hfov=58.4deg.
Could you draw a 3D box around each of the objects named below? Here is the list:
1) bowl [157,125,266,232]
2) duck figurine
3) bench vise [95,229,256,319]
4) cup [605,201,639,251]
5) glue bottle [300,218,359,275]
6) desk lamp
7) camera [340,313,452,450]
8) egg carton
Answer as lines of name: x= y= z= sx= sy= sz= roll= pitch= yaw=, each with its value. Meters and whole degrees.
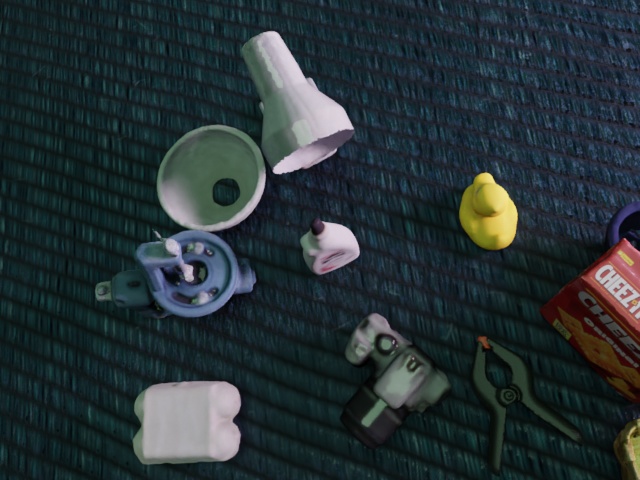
bowl: x=-0.154 y=-0.083 z=0.865 sx=0.167 sy=0.075 sz=0.167 roll=-3 pitch=74 yaw=9
duck figurine: x=0.232 y=-0.042 z=0.780 sx=0.077 sy=0.086 sz=0.104 roll=-14 pitch=72 yaw=6
bench vise: x=-0.207 y=0.057 z=0.759 sx=0.207 sy=0.220 sz=0.121 roll=-28 pitch=71 yaw=1
cup: x=0.415 y=0.002 z=0.730 sx=0.117 sy=0.095 sz=0.091 roll=-23 pitch=72 yaw=3
glue bottle: x=0.007 y=0.003 z=0.761 sx=0.078 sy=0.173 sz=0.037 roll=-29 pitch=71 yaw=1
desk lamp: x=-0.036 y=-0.175 z=0.797 sx=0.118 sy=0.214 sz=0.203 roll=-27 pitch=72 yaw=2
camera: x=0.077 y=0.187 z=0.735 sx=0.143 sy=0.101 sz=0.137 roll=40 pitch=85 yaw=18
egg carton: x=-0.180 y=0.247 z=0.780 sx=0.150 sy=0.069 sz=0.107 roll=-7 pitch=73 yaw=8
